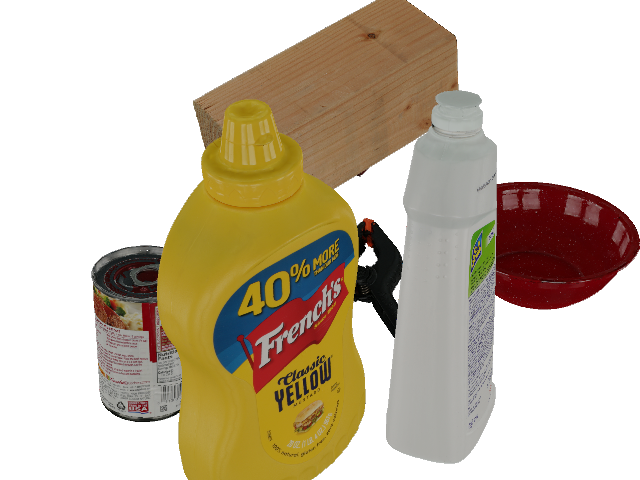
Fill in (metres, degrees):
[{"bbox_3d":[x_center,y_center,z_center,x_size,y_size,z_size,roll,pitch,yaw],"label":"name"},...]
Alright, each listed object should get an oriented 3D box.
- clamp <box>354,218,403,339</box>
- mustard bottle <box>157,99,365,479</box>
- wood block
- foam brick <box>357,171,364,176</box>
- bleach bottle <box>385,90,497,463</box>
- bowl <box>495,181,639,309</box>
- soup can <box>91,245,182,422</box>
[{"bbox_3d":[0.051,0.050,1.074,0.120,0.171,0.039,12,-38,12],"label":"clamp"},{"bbox_3d":[-0.024,0.026,0.468,0.096,0.192,0.058,-28,43,-30],"label":"mustard bottle"},{"bbox_3d":[0.009,-0.113,0.900,0.205,0.090,0.091,-32,53,-18],"label":"wood block"},{"bbox_3d":[0.025,-0.118,1.295,0.078,0.053,0.051,15,32,22],"label":"foam brick"},{"bbox_3d":[0.086,0.021,0.707,0.068,0.251,0.102,11,30,19],"label":"bleach bottle"},{"bbox_3d":[0.187,0.011,0.917,0.162,0.055,0.162,0,33,0],"label":"bowl"},{"bbox_3d":[-0.119,0.064,0.728,0.068,0.102,0.068,2,30,-2],"label":"soup can"}]
